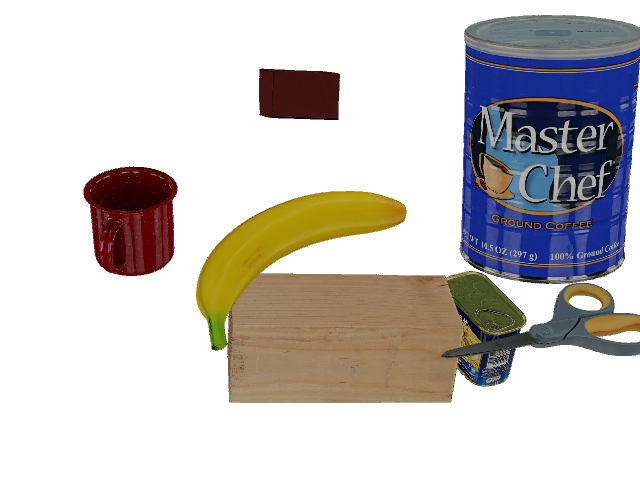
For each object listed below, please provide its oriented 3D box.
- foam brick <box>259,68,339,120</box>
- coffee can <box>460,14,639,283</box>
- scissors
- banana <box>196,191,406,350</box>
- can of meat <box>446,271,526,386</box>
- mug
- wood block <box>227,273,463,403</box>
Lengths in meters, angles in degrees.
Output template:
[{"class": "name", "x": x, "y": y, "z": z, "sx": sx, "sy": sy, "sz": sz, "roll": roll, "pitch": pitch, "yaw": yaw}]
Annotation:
[{"class": "foam brick", "x": -0.023, "y": -0.158, "z": 1.157, "sx": 0.078, "sy": 0.051, "sz": 0.053, "roll": 0, "pitch": 11, "yaw": -18}, {"class": "coffee can", "x": 0.137, "y": -0.058, "z": 0.646, "sx": 0.103, "sy": 0.140, "sz": 0.103, "roll": -1, "pitch": 21, "yaw": 0}, {"class": "scissors", "x": 0.179, "y": 0.065, "z": 0.868, "sx": 0.201, "sy": 0.016, "sz": 0.096, "roll": 2, "pitch": 32, "yaw": -16}, {"class": "banana", "x": -0.024, "y": 0.005, "z": 0.801, "sx": 0.197, "sy": 0.069, "sz": 0.037, "roll": -35, "pitch": -5, "yaw": -26}, {"class": "can of meat", "x": 0.172, "y": 0.098, "z": 1.167, "sx": 0.057, "sy": 0.084, "sz": 0.102, "roll": -13, "pitch": 40, "yaw": -25}, {"class": "mug", "x": -0.193, "y": -0.011, "z": 1.074, "sx": 0.093, "sy": 0.081, "sz": 0.117, "roll": 8, "pitch": 33, "yaw": 8}, {"class": "wood block", "x": 0.018, "y": 0.091, "z": 0.994, "sx": 0.206, "sy": 0.090, "sz": 0.091, "roll": 1, "pitch": 30, "yaw": -7}]
